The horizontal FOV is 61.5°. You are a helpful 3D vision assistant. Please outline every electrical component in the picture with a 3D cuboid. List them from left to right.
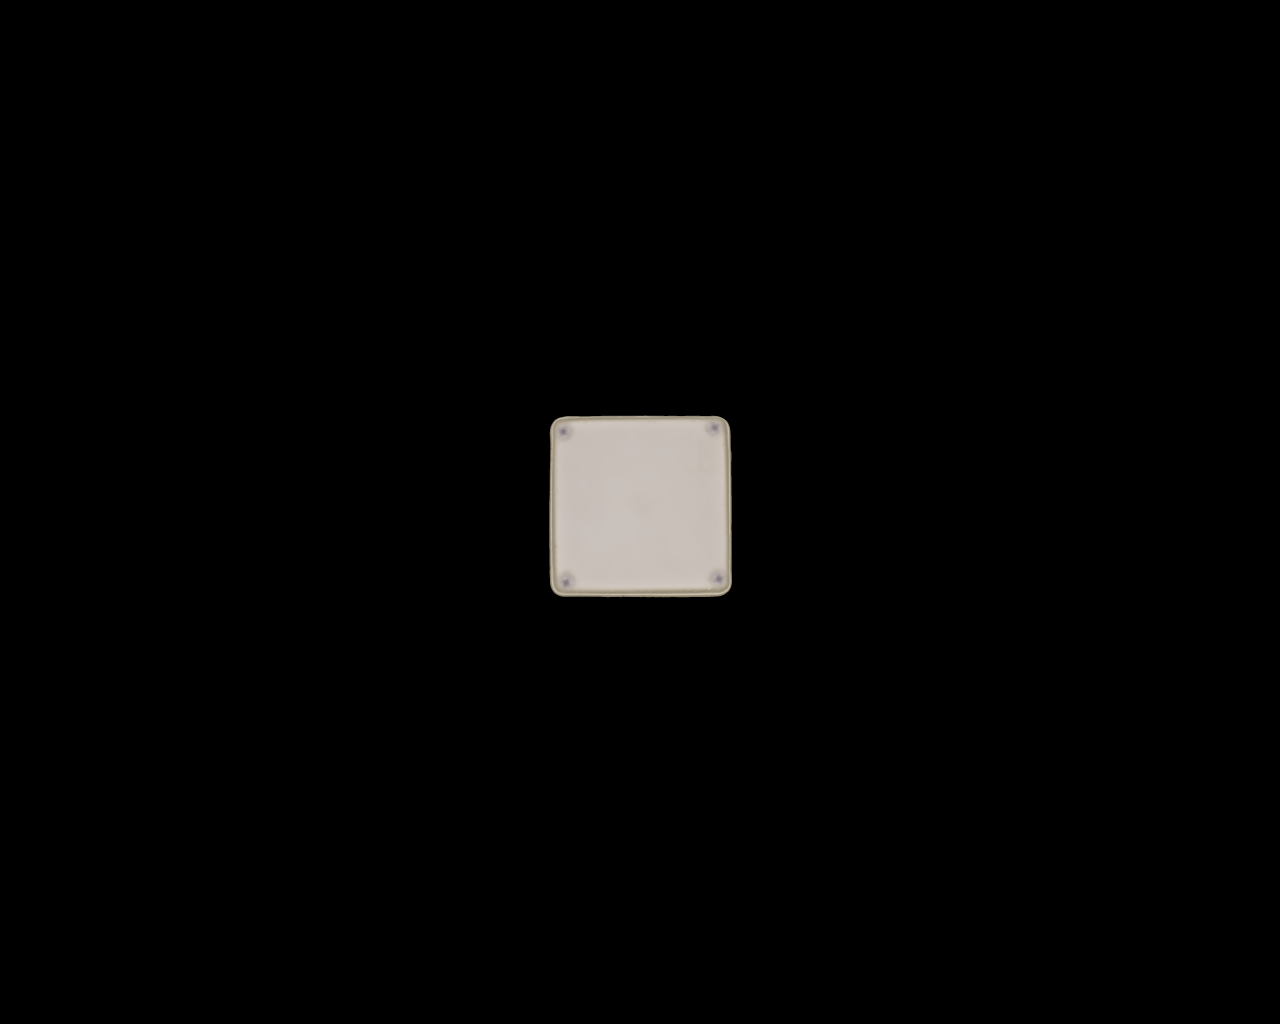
[{"bbox_3d":[0.001,-0.003,0.650,0.109,0.108,0.056,0,-4,0],"label":"electrical component"}]
